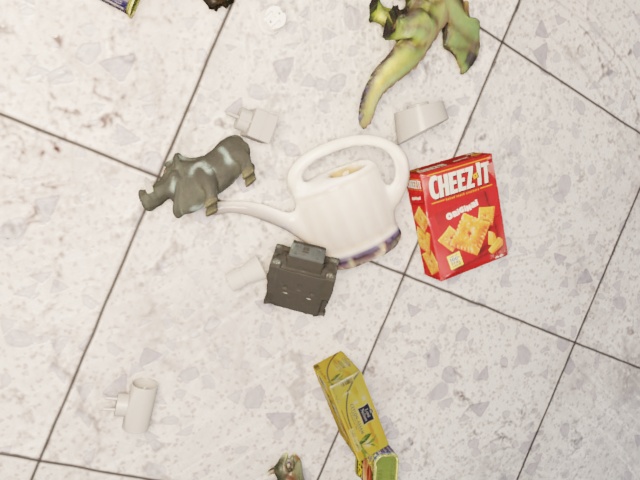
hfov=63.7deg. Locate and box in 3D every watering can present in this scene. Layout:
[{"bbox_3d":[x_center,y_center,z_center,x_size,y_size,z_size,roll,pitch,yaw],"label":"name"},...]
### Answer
[{"bbox_3d":[0.003,-0.045,0.895,0.348,0.105,0.221,-23,107,-1],"label":"watering can"}]

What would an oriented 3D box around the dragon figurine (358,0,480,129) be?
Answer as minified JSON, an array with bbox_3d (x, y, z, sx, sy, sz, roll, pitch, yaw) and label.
[{"bbox_3d":[0.203,-0.372,0.916,0.242,0.123,0.409,11,96,-29],"label":"dragon figurine"}]
